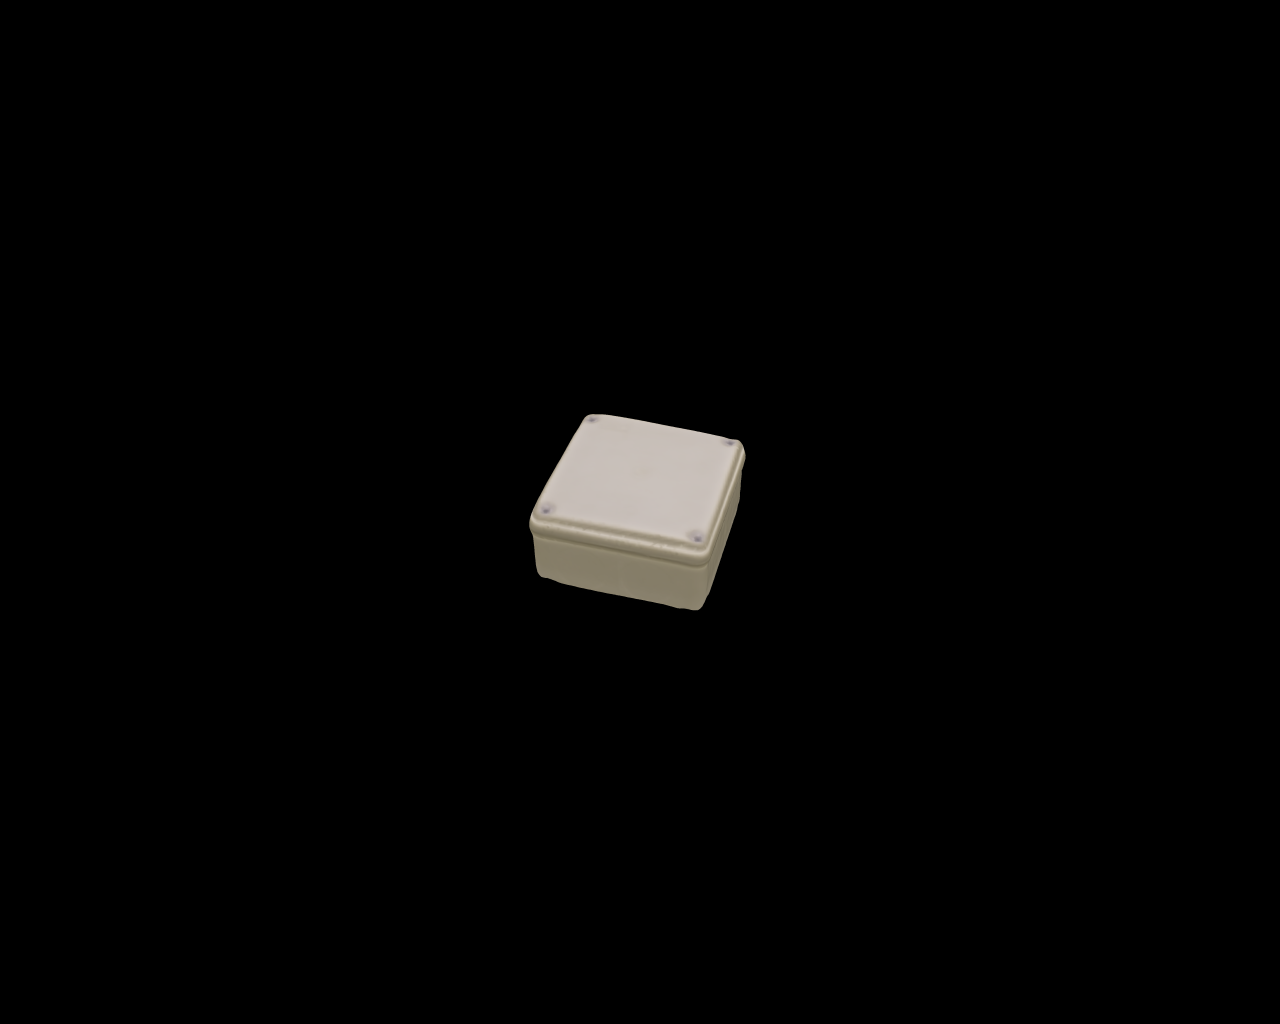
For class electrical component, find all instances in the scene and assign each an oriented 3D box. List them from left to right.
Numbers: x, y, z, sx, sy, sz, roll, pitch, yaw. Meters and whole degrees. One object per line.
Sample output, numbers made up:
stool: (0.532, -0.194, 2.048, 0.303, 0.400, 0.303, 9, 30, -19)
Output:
electrical component: (0.001, -0.003, 0.650, 0.109, 0.056, 0.109, 11, 43, 12)
